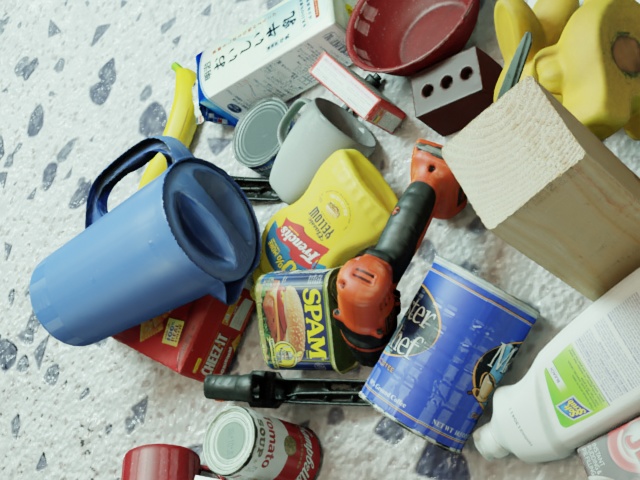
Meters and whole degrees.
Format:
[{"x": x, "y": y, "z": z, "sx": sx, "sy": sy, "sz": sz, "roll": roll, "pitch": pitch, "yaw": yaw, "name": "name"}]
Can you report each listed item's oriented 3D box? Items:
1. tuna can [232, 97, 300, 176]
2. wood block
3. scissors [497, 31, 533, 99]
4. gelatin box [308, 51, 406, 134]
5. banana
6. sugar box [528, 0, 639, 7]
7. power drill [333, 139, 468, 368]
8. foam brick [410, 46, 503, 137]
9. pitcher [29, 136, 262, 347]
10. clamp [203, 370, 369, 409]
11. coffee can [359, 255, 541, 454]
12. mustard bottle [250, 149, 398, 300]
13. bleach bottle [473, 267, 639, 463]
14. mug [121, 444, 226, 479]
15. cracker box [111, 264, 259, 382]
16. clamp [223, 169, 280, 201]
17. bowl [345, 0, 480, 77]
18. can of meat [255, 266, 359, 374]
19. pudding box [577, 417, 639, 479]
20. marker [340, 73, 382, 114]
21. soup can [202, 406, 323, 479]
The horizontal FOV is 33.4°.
[{"x": -0.057, "y": -0.116, "z": 1.214, "sx": 0.086, "sy": 0.033, "sz": 0.086, "roll": -18, "pitch": 60, "yaw": 33, "name": "tuna can"}, {"x": 0.198, "y": -0.029, "z": 0.839, "sx": 0.090, "sy": 0.205, "sz": 0.091, "roll": -40, "pitch": 50, "yaw": 19, "name": "wood block"}, {"x": 0.164, "y": -0.091, "z": 0.950, "sx": 0.096, "sy": 0.016, "sz": 0.202, "roll": 67, "pitch": 158, "yaw": 17, "name": "scissors"}, {"x": 0.038, "y": -0.151, "z": 1.105, "sx": 0.089, "sy": 0.073, "sz": 0.030, "roll": 43, "pitch": 102, "yaw": 23, "name": "gelatin box"}, {"x": -0.182, "y": -0.134, "z": 1.329, "sx": 0.070, "sy": 0.037, "sz": 0.198, "roll": -9, "pitch": 63, "yaw": 56, "name": "banana"}, {"x": 0.277, "y": -0.227, "z": 0.975, "sx": 0.177, "sy": 0.048, "sz": 0.093, "roll": -3, "pitch": 70, "yaw": 43, "name": "sugar box"}, {"x": 0.076, "y": 0.016, "z": 0.978, "sx": 0.057, "sy": 0.184, "sz": 0.187, "roll": 23, "pitch": 68, "yaw": 14, "name": "power drill"}, {"x": 0.137, "y": -0.145, "z": 1.050, "sx": 0.078, "sy": 0.051, "sz": 0.053, "roll": -22, "pitch": 58, "yaw": 31, "name": "foam brick"}, {"x": -0.191, "y": 0.013, "z": 1.101, "sx": 0.243, "sy": 0.144, "sz": 0.149, "roll": -27, "pitch": 38, "yaw": 33, "name": "pitcher"}, {"x": -0.042, "y": 0.146, "z": 1.039, "sx": 0.210, "sy": 0.164, "sz": 0.036, "roll": -14, "pitch": 71, "yaw": 62, "name": "clamp"}, {"x": 0.112, "y": 0.098, "z": 0.925, "sx": 0.103, "sy": 0.102, "sz": 0.140, "roll": 30, "pitch": 91, "yaw": 44, "name": "coffee can"}, {"x": -0.007, "y": 0.001, "z": 1.089, "sx": 0.192, "sy": 0.058, "sz": 0.096, "roll": -44, "pitch": 73, "yaw": 29, "name": "mustard bottle"}, {"x": 0.225, "y": 0.097, "z": 0.855, "sx": 0.251, "sy": 0.068, "sz": 0.102, "roll": -38, "pitch": 62, "yaw": 23, "name": "bleach bottle"}, {"x": -0.152, "y": 0.259, "z": 1.094, "sx": 0.117, "sy": 0.093, "sz": 0.081, "roll": -5, "pitch": 58, "yaw": 5, "name": "mug"}, {"x": -0.165, "y": 0.051, "z": 1.202, "sx": 0.214, "sy": 0.072, "sz": 0.164, "roll": 19, "pitch": 83, "yaw": 44, "name": "cracker box"}, {"x": -0.120, "y": -0.061, "z": 1.219, "sx": 0.172, "sy": 0.120, "sz": 0.039, "roll": -144, "pitch": 50, "yaw": -58, "name": "clamp"}, {"x": 0.106, "y": -0.225, "z": 1.102, "sx": 0.162, "sy": 0.055, "sz": 0.162, "roll": -23, "pitch": 49, "yaw": 29, "name": "bowl"}, {"x": -0.012, "y": 0.078, "z": 1.043, "sx": 0.084, "sy": 0.057, "sz": 0.102, "roll": -3, "pitch": 96, "yaw": 29, "name": "can of meat"}, {"x": 0.258, "y": 0.190, "z": 0.803, "sx": 0.090, "sy": 0.039, "sz": 0.113, "roll": -35, "pitch": 52, "yaw": 23, "name": "pudding box"}, {"x": 0.023, "y": -0.135, "z": 1.164, "sx": 0.121, "sy": 0.020, "sz": 0.020, "roll": -46, "pitch": 48, "yaw": 14, "name": "marker"}, {"x": -0.054, "y": 0.201, "z": 1.019, "sx": 0.069, "sy": 0.102, "sz": 0.068, "roll": -18, "pitch": 59, "yaw": 33, "name": "soup can"}]
